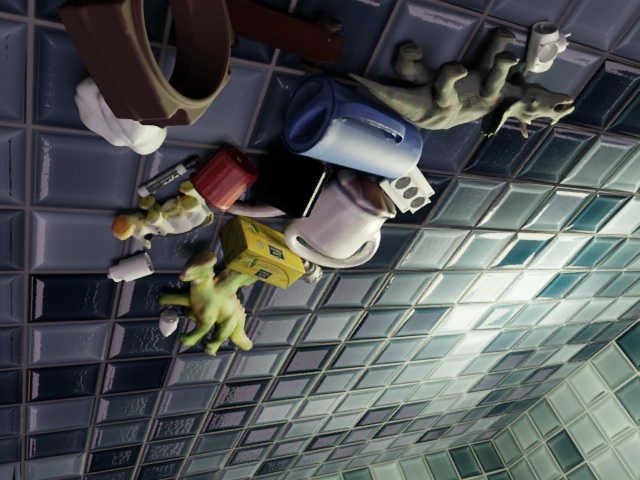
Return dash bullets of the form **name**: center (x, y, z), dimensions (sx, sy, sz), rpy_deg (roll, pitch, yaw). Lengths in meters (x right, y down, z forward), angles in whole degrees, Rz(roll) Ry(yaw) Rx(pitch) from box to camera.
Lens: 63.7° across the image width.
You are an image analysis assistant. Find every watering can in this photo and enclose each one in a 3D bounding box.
- **watering can**: center (0.003, -0.052, 1.031), dimensions (0.344, 0.106, 0.221), rpy_deg (27, 119, -32)

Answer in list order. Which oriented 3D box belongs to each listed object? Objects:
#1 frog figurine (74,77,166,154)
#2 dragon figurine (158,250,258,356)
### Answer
- **frog figurine**: center (-0.269, -0.168, 0.711), dimensions (0.122, 0.163, 0.134), rpy_deg (-27, 140, 4)
- **dragon figurine**: center (-0.193, 0.131, 1.149), dimensions (0.242, 0.124, 0.405), rpy_deg (-40, 147, 7)
